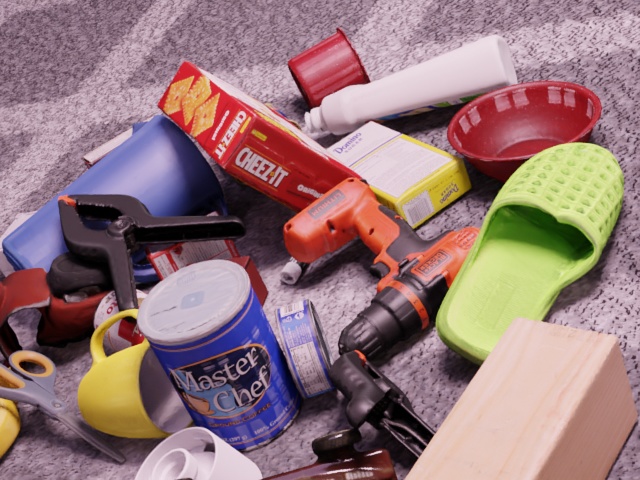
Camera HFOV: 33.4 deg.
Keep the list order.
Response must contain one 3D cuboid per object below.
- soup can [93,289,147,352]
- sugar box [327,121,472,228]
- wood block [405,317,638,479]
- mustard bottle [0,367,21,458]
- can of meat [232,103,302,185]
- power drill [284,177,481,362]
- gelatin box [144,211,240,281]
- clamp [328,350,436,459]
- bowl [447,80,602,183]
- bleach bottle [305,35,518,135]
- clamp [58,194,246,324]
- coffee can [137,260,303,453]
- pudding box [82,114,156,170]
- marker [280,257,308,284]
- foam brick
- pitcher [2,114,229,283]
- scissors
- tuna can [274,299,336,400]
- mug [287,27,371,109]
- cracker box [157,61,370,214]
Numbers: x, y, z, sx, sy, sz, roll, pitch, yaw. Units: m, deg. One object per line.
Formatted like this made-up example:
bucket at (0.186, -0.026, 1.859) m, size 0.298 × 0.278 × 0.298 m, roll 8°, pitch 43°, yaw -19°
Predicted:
soup can at (-0.175, 0.091, 1.080) m, size 0.068 × 0.068 × 0.102 m, roll -41°, pitch 37°, yaw -26°
sugar box at (0.076, -0.074, 1.183) m, size 0.093 × 0.048 × 0.176 m, roll -33°, pitch 31°, yaw -17°
wood block at (0.140, 0.162, 0.767) m, size 0.090 × 0.091 × 0.205 m, roll 9°, pitch 45°, yaw 39°
mustard bottle at (-0.350, 0.196, 1.045) m, size 0.096 × 0.058 × 0.191 m, roll 2°, pitch 40°, yaw 30°
can of meat at (-0.078, -0.122, 1.334) m, size 0.102 × 0.057 × 0.084 m, roll -27°, pitch 30°, yaw -7°
power drill at (0.049, 0.025, 1.031) m, size 0.184 × 0.057 × 0.188 m, roll -36°, pitch 46°, yaw -20°
gelatin box at (-0.134, 0.021, 1.148) m, size 0.089 × 0.073 × 0.030 m, roll -28°, pitch 33°, yaw -6°
clamp at (0.044, 0.130, 0.859) m, size 0.039 × 0.120 × 0.172 m, roll -50°, pitch 32°, yaw -1°
bowl at (0.219, -0.106, 1.128) m, size 0.162 × 0.055 × 0.162 m, roll -13°, pitch 33°, yaw 9°
bleach bottle at (0.104, -0.176, 1.281) m, size 0.251 × 0.068 × 0.102 m, roll -15°, pitch 1°, yaw 20°
clamp at (-0.203, 0.004, 1.096) m, size 0.210 × 0.036 × 0.164 m, roll 18°, pitch 47°, yaw 29°
coffee can at (-0.086, 0.103, 0.941) m, size 0.103 × 0.140 × 0.103 m, roll -16°, pitch 33°, yaw 11°
pudding box at (-0.231, -0.092, 1.352) m, size 0.113 × 0.090 × 0.039 m, roll -36°, pitch 34°, yaw -19°
marker at (-0.008, 0.001, 1.149) m, size 0.020 × 0.020 × 0.121 m, roll 2°, pitch 41°, yaw 33°
foam brick at (-0.103, 0.056, 1.101) m, size 0.078 × 0.051 × 0.053 m, roll -7°, pitch 38°, yaw 25°
pitcher at (-0.233, -0.020, 1.231) m, size 0.242 × 0.145 × 0.149 m, roll -39°, pitch 24°, yaw -17°
scissors at (-0.254, 0.156, 1.048) m, size 0.202 × 0.016 × 0.096 m, roll 22°, pitch 22°, yaw 15°
tuna can at (-0.011, 0.097, 0.955) m, size 0.034 × 0.086 × 0.086 m, roll -19°, pitch 33°, yaw 3°
mug at (0.010, -0.215, 1.394) m, size 0.081 × 0.093 × 0.117 m, roll -29°, pitch 2°, yaw -1°
cracker box at (-0.067, -0.104, 1.164) m, size 0.072 × 0.164 × 0.214 m, roll -57°, pitch 35°, yaw 8°
